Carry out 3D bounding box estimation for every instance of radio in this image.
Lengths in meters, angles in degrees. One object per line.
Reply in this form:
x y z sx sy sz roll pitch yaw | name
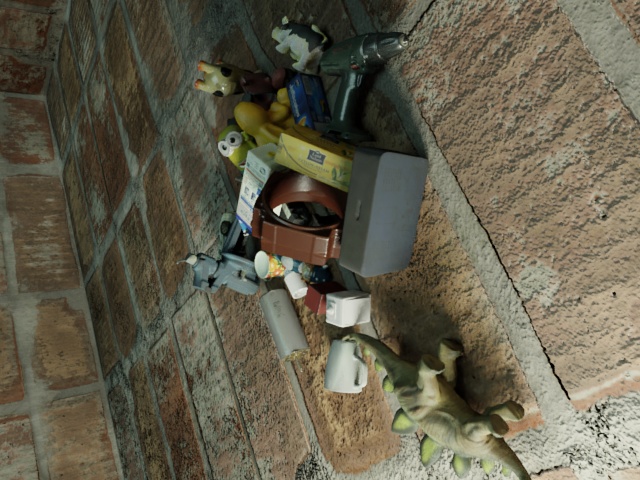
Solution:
0.118 -0.053 0.993 0.073 0.131 0.229 27 114 48 | radio

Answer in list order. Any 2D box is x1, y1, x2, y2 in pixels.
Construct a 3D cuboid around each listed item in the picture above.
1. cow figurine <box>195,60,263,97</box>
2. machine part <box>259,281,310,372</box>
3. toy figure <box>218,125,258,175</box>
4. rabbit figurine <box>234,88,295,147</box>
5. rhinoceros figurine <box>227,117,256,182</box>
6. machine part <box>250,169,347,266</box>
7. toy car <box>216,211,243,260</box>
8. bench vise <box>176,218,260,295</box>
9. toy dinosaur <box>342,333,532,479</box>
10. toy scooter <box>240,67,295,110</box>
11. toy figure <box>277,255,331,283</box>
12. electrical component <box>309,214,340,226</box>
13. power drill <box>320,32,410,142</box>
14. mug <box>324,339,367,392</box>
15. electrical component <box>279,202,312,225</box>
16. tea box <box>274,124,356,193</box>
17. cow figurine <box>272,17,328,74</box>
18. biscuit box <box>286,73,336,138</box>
-0.214 -0.401 1.354 0.127 0.195 0.085 26 114 9 | cow figurine
-0.089 0.209 1.326 0.079 0.079 0.243 -47 57 43 | machine part
-0.171 -0.194 1.290 0.082 0.180 0.089 -46 18 -2 | toy figure
-0.117 -0.264 1.243 0.122 0.173 0.162 -35 62 43 | rabbit figurine
-0.189 -0.233 1.386 0.073 0.112 0.190 -31 69 46 | rhinoceros figurine
-0.025 -0.055 1.090 0.201 0.201 0.087 15 135 7 | machine part
-0.251 0.016 1.519 0.056 0.073 0.201 28 115 44 | toy car
-0.239 0.034 1.428 0.129 0.223 0.240 -7 60 66 | bench vise
0.194 0.280 0.951 0.472 0.105 0.198 46 129 42 | toy dinosaur
-0.149 -0.350 1.305 0.184 0.135 0.075 -47 59 45 | toy scooter
-0.039 0.060 1.258 0.155 0.058 0.064 33 155 37 | toy figure
-0.002 -0.004 1.198 0.048 0.075 0.119 56 130 35 | electrical component
0.076 -0.302 1.067 0.232 0.086 0.207 23 115 50 | power drill
0.058 0.266 1.143 0.110 0.081 0.107 -9 76 57 | mug
-0.087 -0.054 1.317 0.134 0.058 0.115 -50 54 42 | electrical component
0.004 -0.169 1.093 0.170 0.098 0.068 22 119 7 | tea box
-0.049 -0.458 1.220 0.167 0.068 0.098 53 126 30 | cow figurine
-0.017 -0.270 1.203 0.063 0.059 0.202 -29 71 49 | biscuit box
